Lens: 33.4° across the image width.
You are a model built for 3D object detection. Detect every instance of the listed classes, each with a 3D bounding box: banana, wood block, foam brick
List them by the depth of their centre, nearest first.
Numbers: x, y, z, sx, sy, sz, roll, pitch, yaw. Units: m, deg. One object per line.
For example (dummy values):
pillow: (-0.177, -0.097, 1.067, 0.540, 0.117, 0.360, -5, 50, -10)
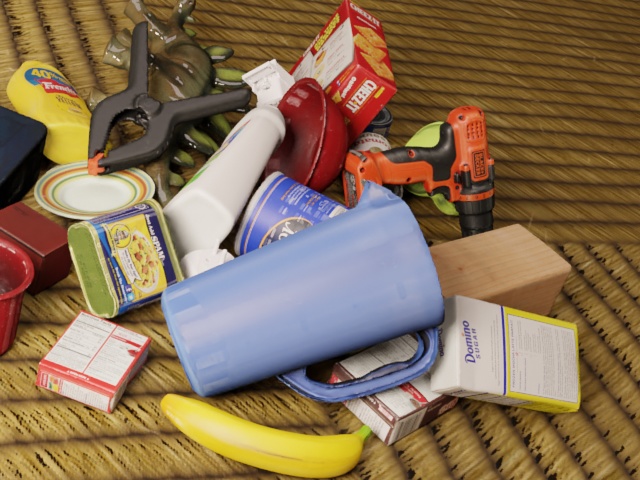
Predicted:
banana: (-0.045, 0.177, 0.944, 0.197, 0.037, 0.069, 13, 15, -12)
foam brick: (-0.288, 0.008, 1.051, 0.078, 0.051, 0.052, 30, 33, 16)
wood block: (0.170, 0.058, 1.180, 0.205, 0.091, 0.090, -13, 45, -41)

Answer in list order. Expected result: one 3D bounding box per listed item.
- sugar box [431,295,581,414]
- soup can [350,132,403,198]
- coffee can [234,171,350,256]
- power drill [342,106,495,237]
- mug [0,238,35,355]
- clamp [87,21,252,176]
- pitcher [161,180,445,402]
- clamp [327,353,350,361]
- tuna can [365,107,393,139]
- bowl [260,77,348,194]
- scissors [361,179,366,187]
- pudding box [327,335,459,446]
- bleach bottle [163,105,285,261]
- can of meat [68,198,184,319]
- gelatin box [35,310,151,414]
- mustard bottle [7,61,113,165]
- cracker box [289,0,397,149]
sugar box: (0.187, 0.117, 1.069, 0.176, 0.048, 0.093, 14, 67, -32)
soup can: (0.065, -0.085, 1.359, 0.068, 0.069, 0.102, 11, 32, -12)
coffee can: (-0.008, 0.001, 1.159, 0.140, 0.103, 0.102, 27, 33, 11)
power drill: (0.125, -0.058, 1.293, 0.187, 0.184, 0.057, -15, 19, -18)
mug: (-0.317, 0.051, 0.942, 0.117, 0.082, 0.093, 13, 33, -11)
clamp: (-0.203, -0.156, 1.222, 0.164, 0.036, 0.209, 39, 61, 10)
pitcher: (-0.013, 0.065, 0.982, 0.242, 0.145, 0.149, -20, 52, -6)
clamp: (0.034, 0.065, 1.065, 0.120, 0.039, 0.171, 30, 77, 14)
tuna can: (0.059, -0.172, 1.516, 0.086, 0.034, 0.086, 14, 33, -9)
bowl: (-0.012, -0.109, 1.276, 0.055, 0.162, 0.162, 14, 32, -26)
scissors: (0.075, -0.015, 1.197, 0.201, 0.016, 0.096, 50, -10, -35)
pudding box: (0.075, 0.143, 1.053, 0.090, 0.039, 0.113, 39, 36, 28)
bleach bottle: (-0.099, -0.079, 1.200, 0.068, 0.103, 0.250, 42, 36, -11)
can of meat: (-0.191, 0.019, 1.044, 0.083, 0.102, 0.058, -21, 6, -42)
gelatin box: (-0.203, 0.109, 0.964, 0.073, 0.030, 0.089, 20, 32, 4)
mustard bottle: (-0.321, -0.161, 1.273, 0.096, 0.058, 0.192, 15, 26, -43)
cracker box: (0.020, -0.202, 1.415, 0.072, 0.164, 0.213, 30, 28, -21)
